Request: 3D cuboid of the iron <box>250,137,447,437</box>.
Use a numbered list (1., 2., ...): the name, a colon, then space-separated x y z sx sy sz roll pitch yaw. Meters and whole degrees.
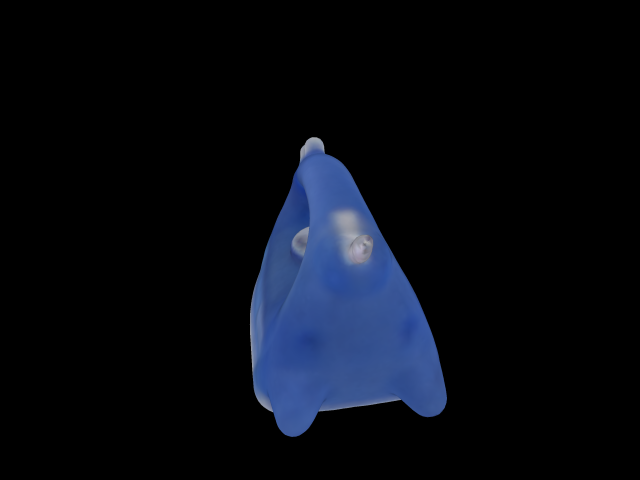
1. iron: 0.004 0.001 0.400 0.119 0.141 0.258 -5 32 -8
